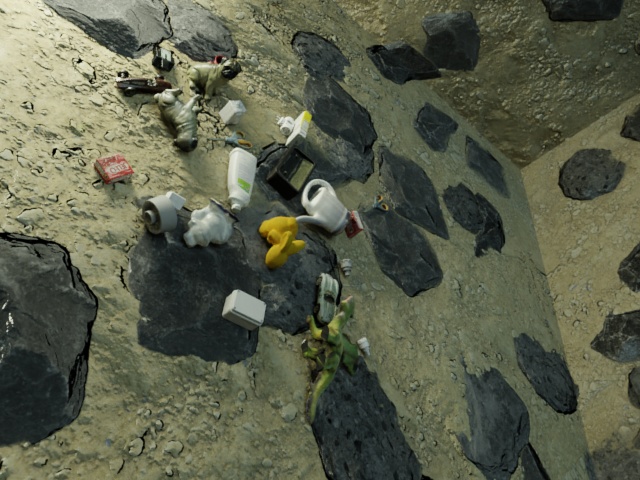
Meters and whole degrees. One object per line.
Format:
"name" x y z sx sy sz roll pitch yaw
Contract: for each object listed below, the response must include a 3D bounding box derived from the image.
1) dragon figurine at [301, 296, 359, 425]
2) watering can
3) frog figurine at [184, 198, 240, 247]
"dragon figurine" 0.055 0.374 1.640 0.240 0.121 0.417 26 63 -42
"watering can" 0.006 -0.099 1.972 0.223 0.102 0.356 42 38 -14
"frog figurine" -0.344 -0.033 1.585 0.136 0.123 0.161 46 72 -22
